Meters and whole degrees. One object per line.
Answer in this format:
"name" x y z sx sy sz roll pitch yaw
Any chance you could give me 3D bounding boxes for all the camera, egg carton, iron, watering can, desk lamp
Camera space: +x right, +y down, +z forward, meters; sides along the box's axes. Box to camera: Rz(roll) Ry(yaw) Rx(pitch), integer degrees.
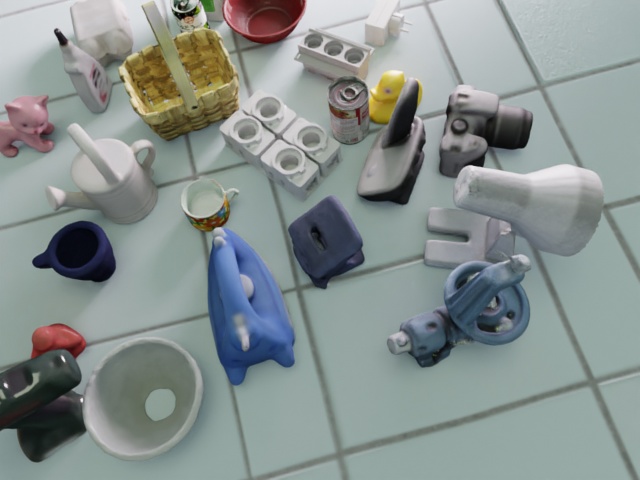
"camera" 0.268 -0.179 0.925 0.136 0.101 0.143 10 68 10
"egg carton" -0.418 -0.405 1.103 0.107 0.069 0.150 -21 66 -4
"iron" -0.122 0.068 0.830 0.118 0.141 0.258 -19 66 -3
"watering can" -0.340 -0.103 0.896 0.100 0.194 0.173 26 71 16
"desk lamp" 0.257 -0.029 0.799 0.203 0.214 0.118 6 67 8

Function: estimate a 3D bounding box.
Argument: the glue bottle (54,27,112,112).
"glue bottle" -0.419 -0.303 1.002 0.037 0.173 0.078 -2 66 5

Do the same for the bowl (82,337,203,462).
"bowl" -0.239 0.226 0.808 0.167 0.075 0.167 -2 66 4

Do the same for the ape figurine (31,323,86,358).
"ape figurine" -0.393 0.154 0.844 0.078 0.092 0.076 -14 66 -1

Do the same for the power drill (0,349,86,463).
"power drill" -0.403 0.234 0.746 0.230 0.208 0.075 -34 68 -9

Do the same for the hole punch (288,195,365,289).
"hole punch" 0.008 0.003 0.874 0.101 0.091 0.108 -27 67 -6

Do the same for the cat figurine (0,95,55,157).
"cat figurine" -0.524 -0.208 1.000 0.127 0.118 0.067 -9 66 1

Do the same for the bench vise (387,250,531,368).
"bench vise" 0.195 0.099 0.745 0.207 0.220 0.121 -40 69 -12

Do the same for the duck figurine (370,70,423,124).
"duck figurine" 0.127 -0.255 0.979 0.104 0.086 0.077 -26 67 -6

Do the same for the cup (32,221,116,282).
"cup" -0.372 0.033 0.894 0.118 0.095 0.091 -18 66 -2

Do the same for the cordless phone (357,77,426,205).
"cordless phone" 0.112 -0.149 0.880 0.094 0.185 0.148 14 68 11
